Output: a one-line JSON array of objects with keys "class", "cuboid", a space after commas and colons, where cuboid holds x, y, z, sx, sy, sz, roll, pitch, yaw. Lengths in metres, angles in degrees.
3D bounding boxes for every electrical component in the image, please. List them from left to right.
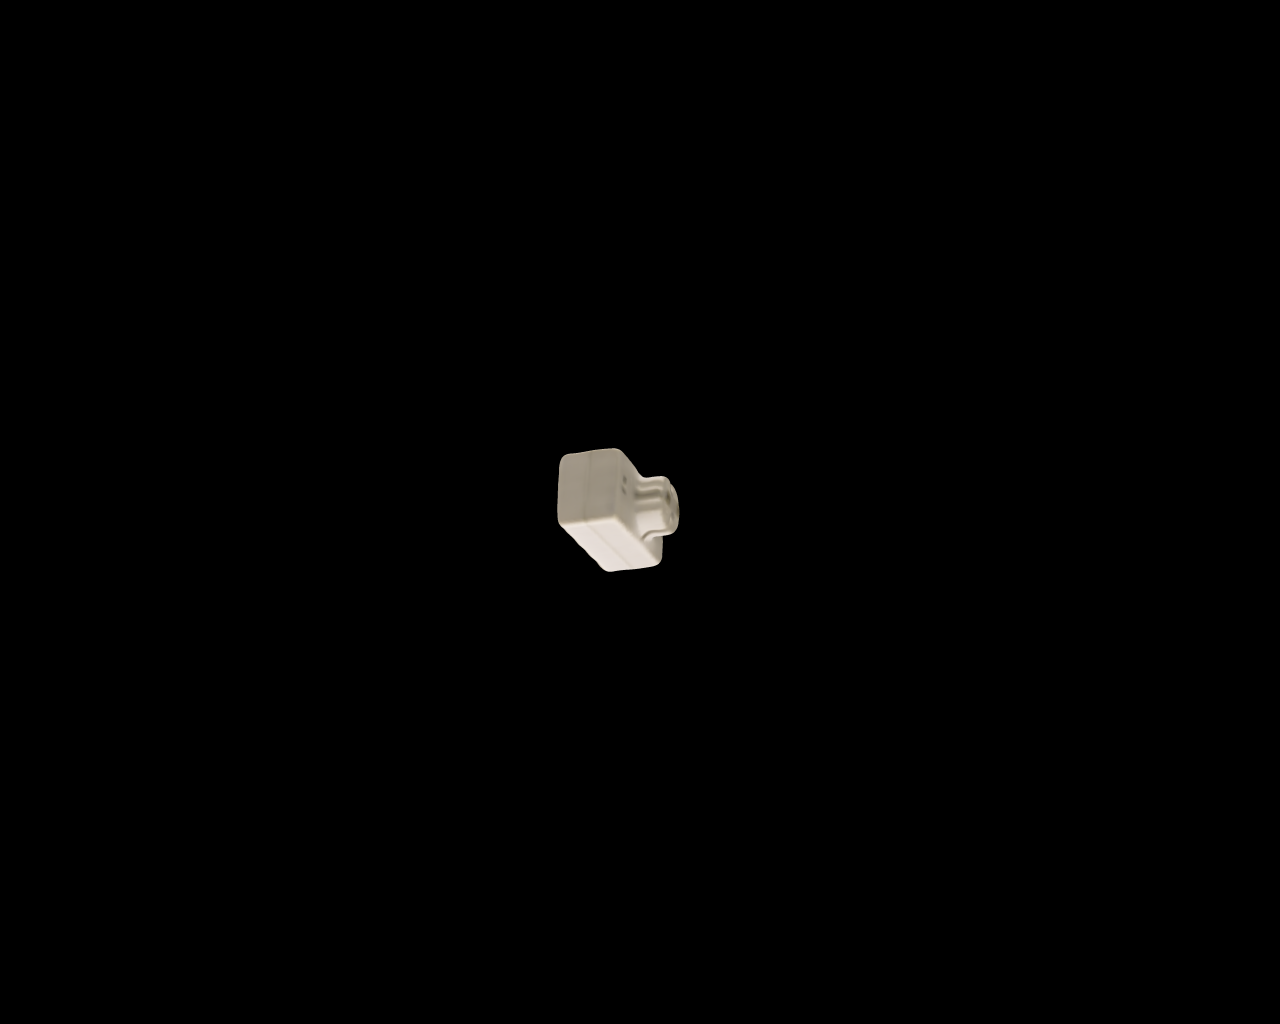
[{"class": "electrical component", "cuboid": [0.001, -0.003, 0.650, 0.076, 0.047, 0.083, -8, -26, 18]}]
